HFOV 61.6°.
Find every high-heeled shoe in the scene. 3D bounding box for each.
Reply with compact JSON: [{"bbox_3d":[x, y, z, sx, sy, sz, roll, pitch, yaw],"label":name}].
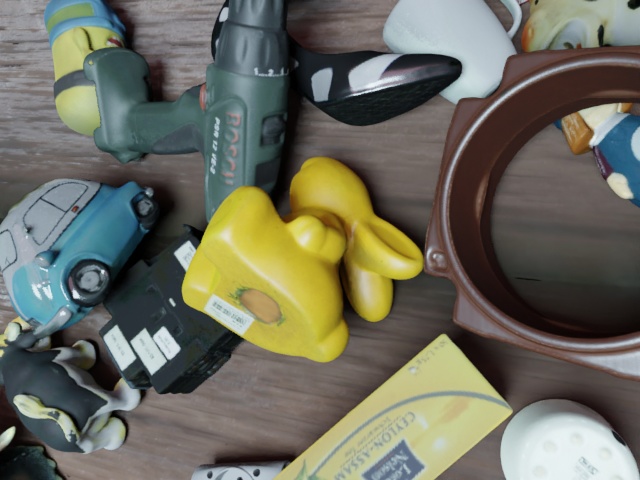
[{"bbox_3d":[0.003,-0.178,0.486,0.249,0.086,0.145,-5,87,30],"label":"high-heeled shoe"}]

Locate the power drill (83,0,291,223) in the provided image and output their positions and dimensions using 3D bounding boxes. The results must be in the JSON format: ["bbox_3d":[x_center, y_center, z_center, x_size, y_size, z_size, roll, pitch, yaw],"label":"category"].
[{"bbox_3d":[-0.115,-0.132,0.485,0.208,0.086,0.231,12,114,25],"label":"power drill"}]

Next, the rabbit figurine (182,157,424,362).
[{"bbox_3d":[-0.001,-0.001,0.426,0.162,0.121,0.173,26,46,2],"label":"rabbit figurine"}]

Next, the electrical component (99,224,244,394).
[{"bbox_3d":[-0.130,0.070,0.484,0.134,0.058,0.115,-40,66,3],"label":"electrical component"}]

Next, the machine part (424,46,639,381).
[{"bbox_3d":[0.180,-0.020,0.357,0.201,0.087,0.201,13,91,40],"label":"machine part"}]

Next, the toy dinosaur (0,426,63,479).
[{"bbox_3d":[-0.315,0.335,0.443,0.192,0.131,0.404,-7,80,15],"label":"toy dinosaur"}]

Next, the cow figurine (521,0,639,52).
[{"bbox_3d":[0.255,-0.190,0.422,0.195,0.085,0.127,-22,63,4],"label":"cow figurine"}]

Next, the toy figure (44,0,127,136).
[{"bbox_3d":[-0.250,-0.199,0.581,0.089,0.082,0.180,-28,76,28],"label":"toy figure"}]

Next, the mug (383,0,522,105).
[{"bbox_3d":[0.128,-0.171,0.466,0.109,0.080,0.107,-34,79,-11],"label":"mug"}]

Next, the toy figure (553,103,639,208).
[{"bbox_3d":[0.233,-0.080,0.418,0.064,0.057,0.155,-23,62,-32],"label":"toy figure"}]

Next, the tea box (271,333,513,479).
[{"bbox_3d":[0.050,0.148,0.388,0.169,0.098,0.068,-40,68,1],"label":"tea box"}]

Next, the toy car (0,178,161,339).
[{"bbox_3d":[-0.223,-0.001,0.476,0.109,0.103,0.162,-19,38,47],"label":"toy car"}]

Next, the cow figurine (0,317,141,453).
[{"bbox_3d":[-0.252,0.125,0.485,0.168,0.098,0.068,29,92,21],"label":"cow figurine"}]
